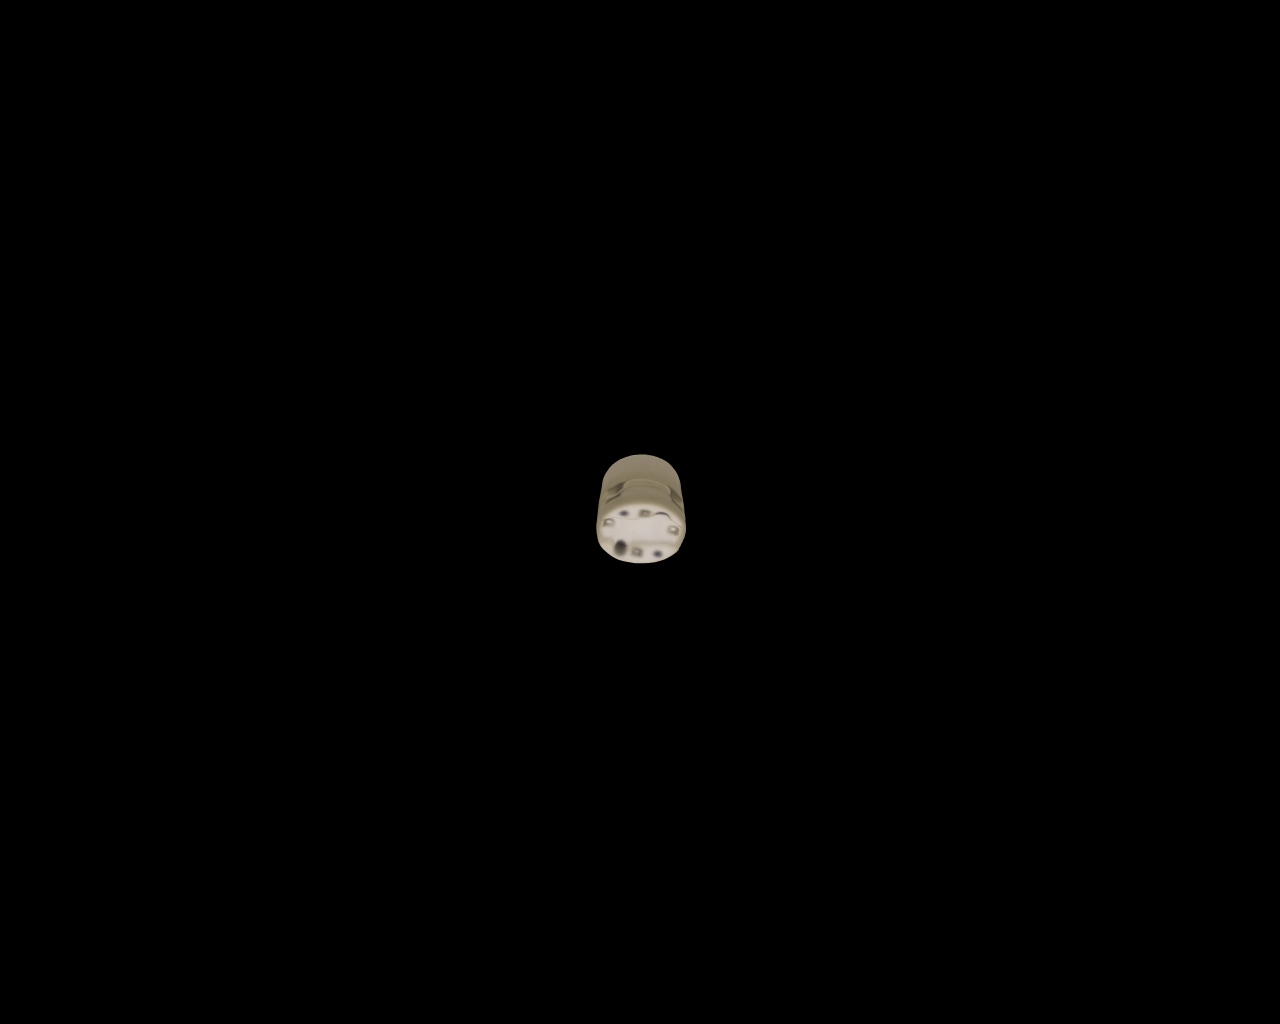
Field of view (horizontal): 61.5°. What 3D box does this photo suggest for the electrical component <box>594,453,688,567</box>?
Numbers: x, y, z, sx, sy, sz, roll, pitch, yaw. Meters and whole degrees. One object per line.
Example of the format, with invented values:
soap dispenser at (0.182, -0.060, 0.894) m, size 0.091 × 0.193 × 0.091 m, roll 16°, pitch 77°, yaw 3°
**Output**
electrical component at (0.001, -0.003, 0.650) m, size 0.055 × 0.055 × 0.047 m, roll 0°, pitch 44°, yaw 0°
